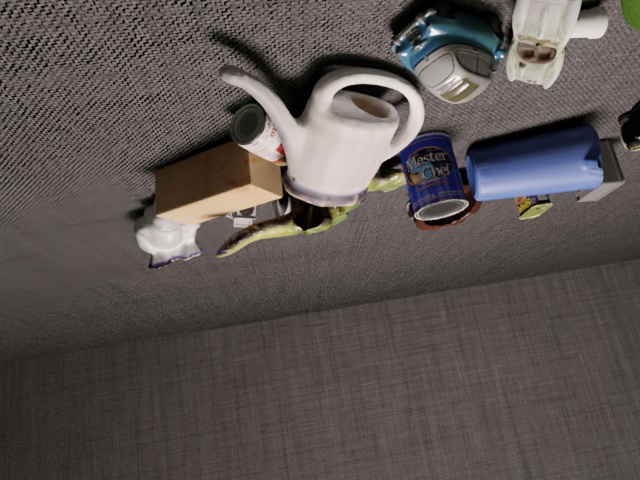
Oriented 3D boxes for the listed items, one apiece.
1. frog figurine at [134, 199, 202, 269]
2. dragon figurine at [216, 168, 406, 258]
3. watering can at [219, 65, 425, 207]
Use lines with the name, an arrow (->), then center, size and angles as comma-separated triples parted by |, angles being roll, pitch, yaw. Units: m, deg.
frog figurine -> -0.321, -0.035, 1.071 | 0.137, 0.125, 0.156 | -4, 126, 5
dragon figurine -> 0.003, -0.051, 1.014 | 0.411, 0.124, 0.239 | -28, 162, -3
watering can -> 0.000, -0.153, 0.756 | 0.348, 0.106, 0.219 | -3, 133, -31
